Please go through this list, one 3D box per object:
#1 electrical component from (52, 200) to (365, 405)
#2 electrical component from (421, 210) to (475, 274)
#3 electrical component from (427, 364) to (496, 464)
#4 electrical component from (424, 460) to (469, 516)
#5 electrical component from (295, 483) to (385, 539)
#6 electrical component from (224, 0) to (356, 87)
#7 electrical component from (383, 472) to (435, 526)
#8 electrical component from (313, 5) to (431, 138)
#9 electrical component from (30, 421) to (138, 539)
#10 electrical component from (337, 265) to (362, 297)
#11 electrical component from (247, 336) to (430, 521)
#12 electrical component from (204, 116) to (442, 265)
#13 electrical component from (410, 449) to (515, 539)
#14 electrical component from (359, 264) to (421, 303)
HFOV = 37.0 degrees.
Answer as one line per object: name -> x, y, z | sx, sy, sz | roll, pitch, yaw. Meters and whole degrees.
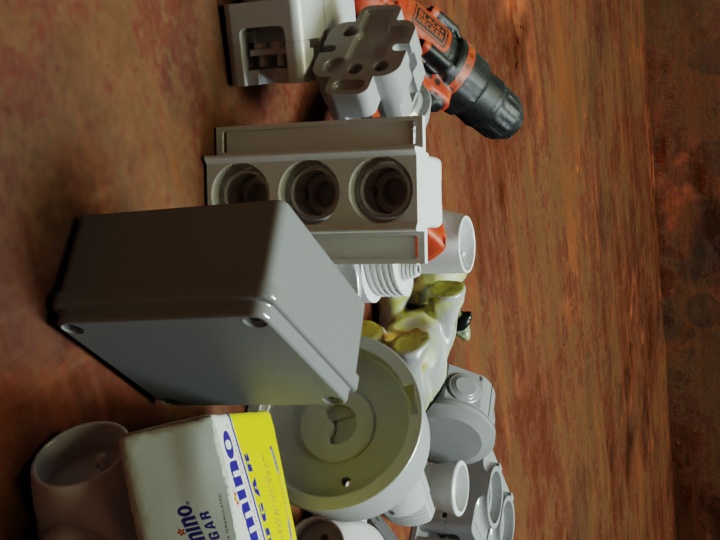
electrical component -> -0.066, 0.019, 0.503 | 0.108, 0.109, 0.056 | 54, 38, -55
electrical component -> 0.041, -0.032, 0.810 | 0.044, 0.077, 0.079 | -69, 149, -43
electrical component -> 0.073, 0.120, 0.887 | 0.051, 0.080, 0.080 | -75, 154, -45
electrical component -> 0.056, 0.175, 0.874 | 0.045, 0.055, 0.045 | -1, 90, -68
electrical component -> -0.014, 0.173, 0.718 | 0.077, 0.043, 0.079 | 40, 45, -59
electrical component -> -0.040, -0.144, 0.648 | 0.089, 0.050, 0.055 | -36, 124, -64
electrical component -> 0.030, 0.166, 0.826 | 0.043, 0.043, 0.081 | -66, 148, -45
electrical component -> 0.010, -0.107, 0.627 | 0.057, 0.058, 0.078 | 68, 33, -46
electrical component -> -0.117, 0.119, 0.459 | 0.079, 0.044, 0.077 | -59, 143, -52
electrical component -> -0.037, 0.013, 0.641 | 0.095, 0.059, 0.053 | -49, 134, -59
electrical component -> -0.009, 0.099, 0.651 | 0.060, 0.108, 0.108 | 61, 35, -60
electrical component -> -0.018, -0.043, 0.605 | 0.063, 0.121, 0.078 | -6, 95, -71
electrical component -> 0.088, 0.254, 0.945 | 0.105, 0.060, 0.186 | 65, 32, -46
electrical component -> 0.000, 0.000, 0.703 | 0.043, 0.081, 0.043 | -1, 90, -68
